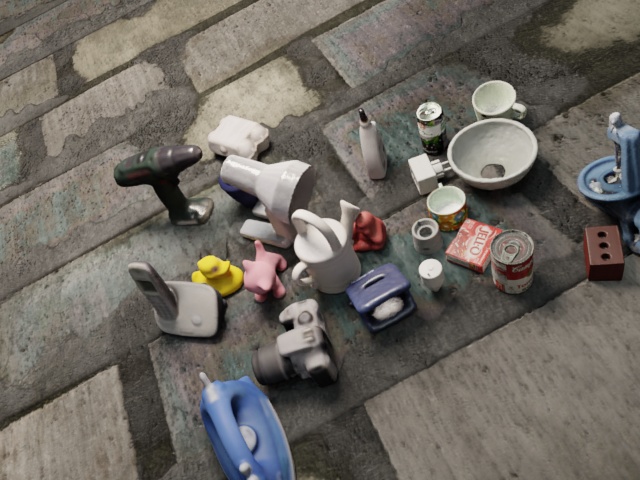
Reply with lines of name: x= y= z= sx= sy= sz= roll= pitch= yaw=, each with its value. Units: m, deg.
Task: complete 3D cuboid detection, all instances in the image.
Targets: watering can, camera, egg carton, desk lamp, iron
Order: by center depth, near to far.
iron: x=-0.118 y=0.322 z=0.892 sx=0.118 sy=0.142 sz=0.257 roll=-33 pitch=51 yaw=-5
camera: x=-0.052 y=0.186 z=0.994 sx=0.136 sy=0.101 sz=0.143 roll=-20 pitch=51 yaw=5
watering can: x=0.008 y=0.003 z=1.046 sx=0.100 sy=0.194 sz=0.173 roll=7 pitch=58 yaw=24
desk lamp: x=-0.095 y=-0.078 z=1.129 sx=0.202 sy=0.214 sz=0.118 roll=13 pitch=61 yaw=27
egg carton: x=-0.197 y=-0.240 z=1.377 sx=0.149 sy=0.070 sz=0.107 roll=21 pitch=64 yaw=31

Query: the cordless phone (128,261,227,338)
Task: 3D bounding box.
cordless phone: x=-0.270 y=0.105 z=1.077 sx=0.147 sy=0.185 sz=0.094 roll=0 pitch=55 yaw=20

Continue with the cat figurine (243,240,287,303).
cat figurine: x=-0.112 y=0.060 z=1.096 sx=0.067 sy=0.118 sz=0.127 roll=-12 pitch=52 yaw=11

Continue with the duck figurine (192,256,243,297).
duck figurine: x=-0.215 y=0.065 z=1.150 sx=0.104 sy=0.086 sz=0.077 roll=-6 pitch=54 yaw=16

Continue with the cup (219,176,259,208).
cup: x=-0.150 y=-0.119 z=1.255 sx=0.117 sy=0.095 sz=0.091 roll=-11 pitch=53 yaw=12

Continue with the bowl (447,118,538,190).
bowl: x=0.338 y=-0.155 z=1.119 sx=0.167 sy=0.075 sz=0.167 roll=-10 pitch=53 yaw=13

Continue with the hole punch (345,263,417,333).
hole punch: x=0.102 y=0.093 z=1.013 sx=0.108 sy=0.091 sz=0.101 roll=-30 pitch=51 yaw=-3

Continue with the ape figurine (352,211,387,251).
ape figurine: x=0.090 y=-0.021 z=1.099 sx=0.076 sy=0.092 sz=0.077 roll=-40 pitch=52 yaw=-10

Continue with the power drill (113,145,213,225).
power drill: x=-0.319 y=-0.123 z=1.246 sx=0.229 sy=0.209 sz=0.075 roll=-3 pitch=55 yaw=18

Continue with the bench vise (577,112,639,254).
bench vise: x=0.512 y=-0.096 z=0.920 sx=0.121 sy=0.220 sz=0.206 roll=-43 pitch=53 yaw=-13

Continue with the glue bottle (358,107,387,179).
glue bottle: x=0.104 y=-0.207 z=1.178 sx=0.037 sy=0.173 sz=0.078 roll=-2 pitch=55 yaw=19
